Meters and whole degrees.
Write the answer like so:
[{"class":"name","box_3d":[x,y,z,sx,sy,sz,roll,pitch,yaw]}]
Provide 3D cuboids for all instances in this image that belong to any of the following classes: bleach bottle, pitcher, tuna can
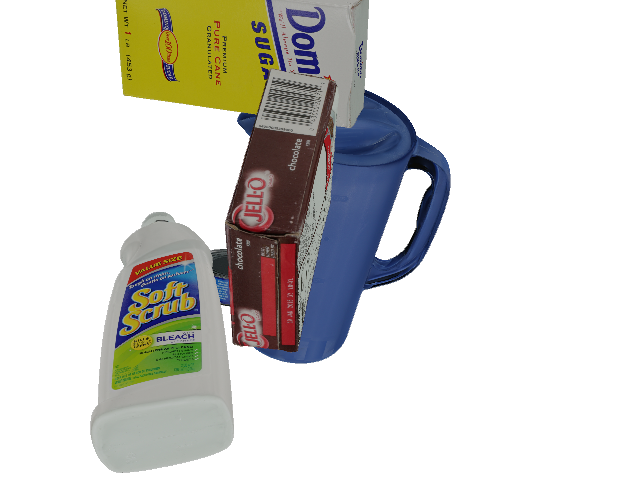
[{"class":"bleach bottle","box_3d":[-0.128,0.062,0.839,0.102,0.068,0.251,-10,38,-5]},{"class":"pitcher","box_3d":[0.005,-0.007,0.951,0.144,0.243,0.149,-19,47,-36]},{"class":"tuna can","box_3d":[-0.088,0.038,1.110,0.086,0.034,0.086,5,19,-2]}]

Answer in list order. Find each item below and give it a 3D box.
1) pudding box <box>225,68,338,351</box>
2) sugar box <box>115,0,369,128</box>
[{"class":"pudding box","box_3d":[-0.018,-0.015,0.532,0.039,0.113,0.090,10,-41,5]},{"class":"sugar box","box_3d":[-0.056,-0.140,0.762,0.176,0.093,0.048,10,34,14]}]
